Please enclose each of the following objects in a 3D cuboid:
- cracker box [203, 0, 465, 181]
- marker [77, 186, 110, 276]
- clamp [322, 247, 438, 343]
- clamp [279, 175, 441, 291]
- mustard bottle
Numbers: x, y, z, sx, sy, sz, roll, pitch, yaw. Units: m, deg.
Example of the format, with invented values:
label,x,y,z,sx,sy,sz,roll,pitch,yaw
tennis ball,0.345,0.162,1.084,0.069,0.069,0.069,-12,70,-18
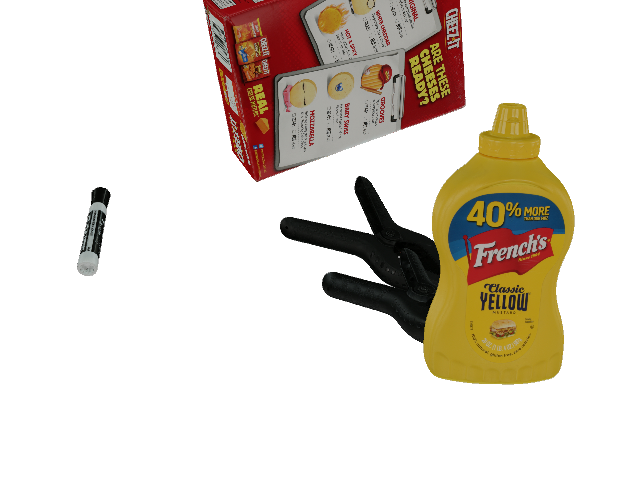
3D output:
label,x,y,z,sx,sy,sz,roll,pitch,yaw
cracker box,0.015,-0.165,0.932,0.213,0.164,0.072,-22,40,-15
marker,-0.220,-0.012,1.042,0.020,0.020,0.121,0,40,-3
clamp,0.099,0.057,1.039,0.172,0.039,0.120,29,41,32
clamp,0.066,0.007,1.241,0.164,0.036,0.210,-25,53,-41
mustard bottle,0.124,0.002,0.735,0.096,0.192,0.058,1,15,-2
